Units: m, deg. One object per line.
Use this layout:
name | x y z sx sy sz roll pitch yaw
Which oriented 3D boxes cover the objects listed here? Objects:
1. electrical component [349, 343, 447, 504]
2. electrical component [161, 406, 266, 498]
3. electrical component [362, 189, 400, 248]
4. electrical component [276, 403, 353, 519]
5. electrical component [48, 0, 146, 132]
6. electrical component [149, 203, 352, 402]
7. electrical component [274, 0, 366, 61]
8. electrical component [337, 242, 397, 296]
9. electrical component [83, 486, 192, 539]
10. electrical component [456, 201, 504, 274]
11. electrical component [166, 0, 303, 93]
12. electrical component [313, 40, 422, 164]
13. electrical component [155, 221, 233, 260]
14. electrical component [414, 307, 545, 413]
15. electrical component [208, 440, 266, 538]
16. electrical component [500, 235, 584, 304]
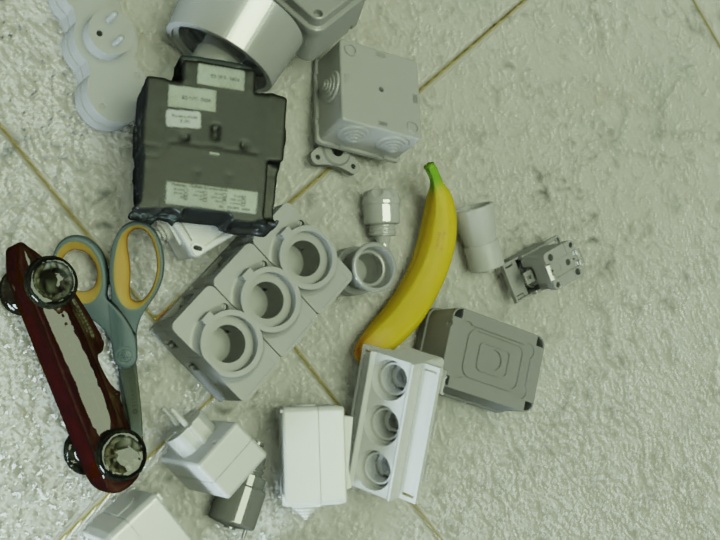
electrical component | 0.034 0.132 0.946 0.063 0.079 0.121 -4 106 -57
electrical component | -0.130 0.136 0.857 0.075 0.083 0.047 50 64 -16
electrical component | 0.020 -0.043 0.992 0.035 0.035 0.061 -1 88 -30
electrical component | -0.038 0.162 0.911 0.061 0.062 0.096 -1 85 -8
electrical component | -0.202 -0.184 0.853 0.052 0.074 0.138 -16 93 -31
electrical component | -0.088 0.027 0.905 0.089 0.062 0.150 49 64 -17
electrical component | -0.056 -0.249 0.931 0.113 0.057 0.078 42 63 8
electrical component | 0.000 0.000 0.963 0.045 0.055 0.045 4 83 -30
electrical component | -0.164 0.226 0.840 0.061 0.062 0.096 -42 106 -27
electrical component | 0.116 -0.030 1.043 0.044 0.044 0.065 -21 100 -30
electrical component | -0.109 -0.189 0.892 0.108 0.108 0.060 32 76 -24
electrical component | 0.008 -0.153 0.976 0.100 0.048 0.099 11 65 -29
electrical component | -0.132 -0.051 0.892 0.096 0.061 0.061 -33 100 -22
electrical component | 0.110 0.086 1.017 0.113 0.057 0.078 20 75 -27
electrical component | -0.097 0.180 0.896 0.040 0.040 0.078 26 72 -26
electrical component | 0.183 -0.003 1.066 0.081 0.064 0.042 -27 98 -29
